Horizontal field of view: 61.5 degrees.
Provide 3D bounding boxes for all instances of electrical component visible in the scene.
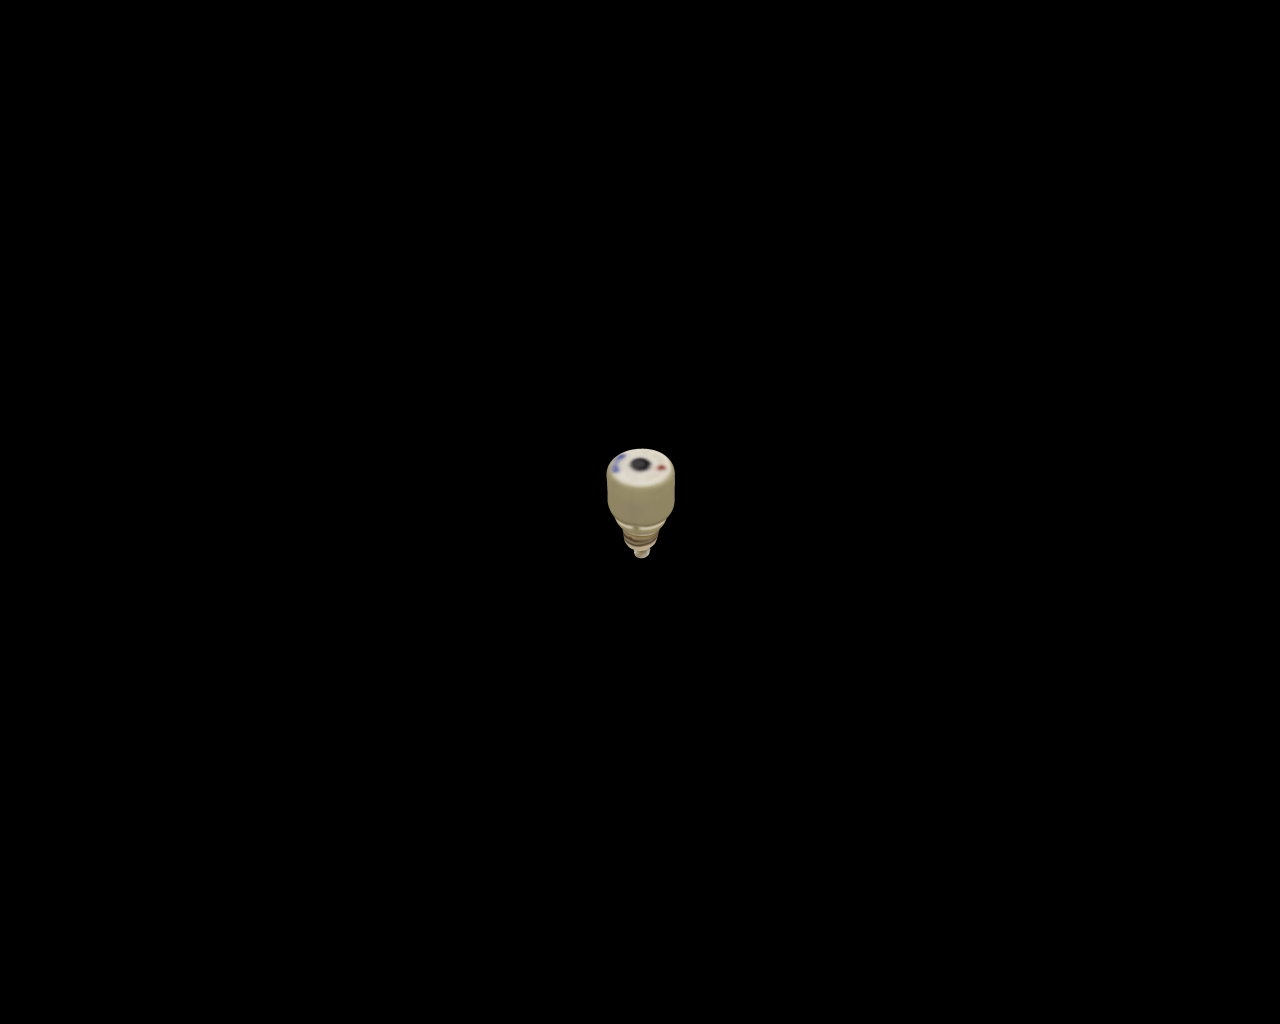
[{"bbox_3d":[0.001,-0.003,0.650,0.040,0.078,0.040,0,42,0],"label":"electrical component"}]
